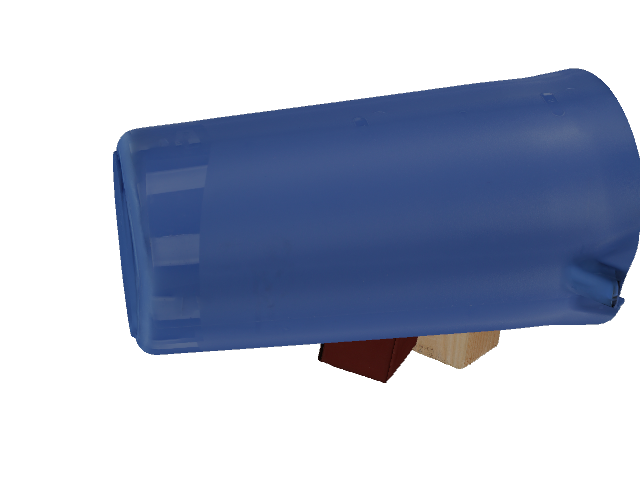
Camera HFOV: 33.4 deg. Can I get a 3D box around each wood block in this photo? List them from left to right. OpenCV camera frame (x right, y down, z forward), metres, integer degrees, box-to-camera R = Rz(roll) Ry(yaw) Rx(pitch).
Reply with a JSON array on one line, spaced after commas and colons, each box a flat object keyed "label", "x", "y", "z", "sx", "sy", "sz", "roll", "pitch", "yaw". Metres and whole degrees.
[{"label": "wood block", "x": 0.153, "y": 0.023, "z": 1.180, "sx": 0.090, "sy": 0.206, "sz": 0.090, "roll": 20, "pitch": 25, "yaw": 32}]

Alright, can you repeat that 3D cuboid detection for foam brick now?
[{"label": "foam brick", "x": 0.038, "y": 0.056, "z": 0.751, "sx": 0.053, "sy": 0.051, "sz": 0.078, "roll": 16, "pitch": 21, "yaw": 17}]

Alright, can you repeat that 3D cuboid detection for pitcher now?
[{"label": "pitcher", "x": 0.021, "y": -0.016, "z": 0.538, "sx": 0.242, "sy": 0.145, "sz": 0.149, "roll": -6, "pitch": -9, "yaw": -12}]
